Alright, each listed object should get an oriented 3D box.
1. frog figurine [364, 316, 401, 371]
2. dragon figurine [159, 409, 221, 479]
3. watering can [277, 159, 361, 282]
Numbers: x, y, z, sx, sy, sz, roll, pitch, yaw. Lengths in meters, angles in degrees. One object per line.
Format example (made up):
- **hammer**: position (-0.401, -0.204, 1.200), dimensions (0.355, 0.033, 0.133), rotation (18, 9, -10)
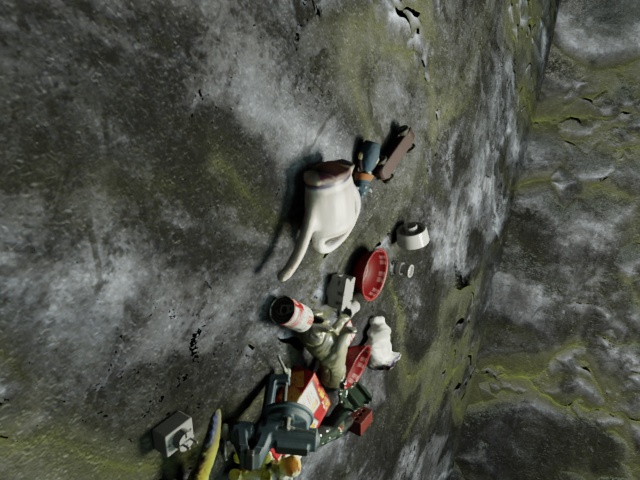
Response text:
- **frog figurine**: position (0.183, 0.336, 1.675), dimensions (0.139, 0.121, 0.160), rotation (-23, 84, -43)
- **dragon figurine**: position (-0.256, 0.558, 1.066), dimensions (0.239, 0.122, 0.415), rotation (67, 45, -68)
- **watering can**: position (0.004, -0.061, 1.219), dimensions (0.353, 0.104, 0.220), rotation (-38, 130, -47)
